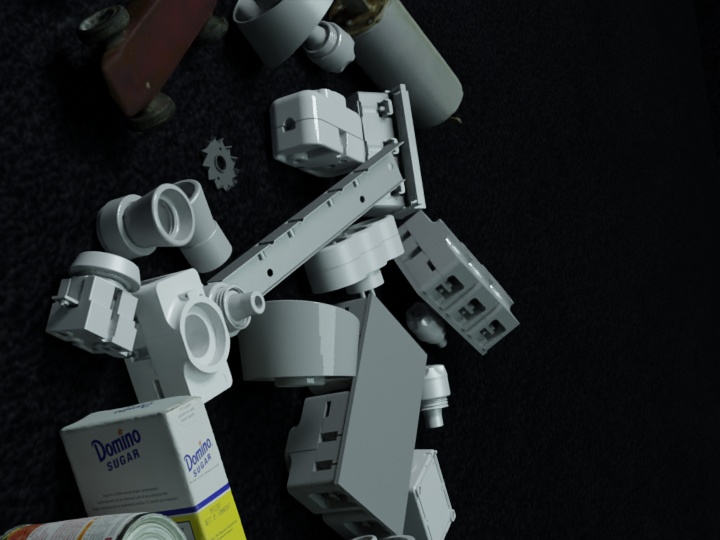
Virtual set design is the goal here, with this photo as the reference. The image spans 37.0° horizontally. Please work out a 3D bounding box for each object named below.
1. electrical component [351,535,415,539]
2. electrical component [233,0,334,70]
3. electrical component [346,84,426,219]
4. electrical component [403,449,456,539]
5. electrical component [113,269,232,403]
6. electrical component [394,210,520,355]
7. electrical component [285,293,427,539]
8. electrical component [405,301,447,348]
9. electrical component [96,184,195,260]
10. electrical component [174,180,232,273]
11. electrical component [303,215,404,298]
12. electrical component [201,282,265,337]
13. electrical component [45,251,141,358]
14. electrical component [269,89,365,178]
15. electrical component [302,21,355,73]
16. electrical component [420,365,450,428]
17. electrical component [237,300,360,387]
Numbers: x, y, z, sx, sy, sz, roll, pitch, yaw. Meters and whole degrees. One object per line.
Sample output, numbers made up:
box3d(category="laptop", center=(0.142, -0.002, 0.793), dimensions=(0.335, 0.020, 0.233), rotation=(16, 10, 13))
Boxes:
box3d(category="electrical component", center=(0.004, 0.249, 0.866), dimensions=(0.108, 0.108, 0.060), rotation=(-17, 87, -61))
box3d(category="electrical component", center=(-0.063, -0.231, 0.954), dimensions=(0.064, 0.099, 0.099), rotation=(46, 41, -33))
box3d(category="electrical component", center=(0.019, -0.115, 1.074), dimensions=(0.063, 0.079, 0.121), rotation=(-3, 80, -31))
box3d(category="electrical component", center=(0.045, 0.222, 0.999), dimensions=(0.061, 0.061, 0.096), rotation=(-53, 132, -54))
box3d(category="electrical component", center=(-0.131, 0.050, 0.758), dimensions=(0.050, 0.056, 0.089), rotation=(-29, 104, -60))
box3d(category="electrical component", center=(0.101, 0.011, 1.135), dimensions=(0.150, 0.062, 0.089), rotation=(42, 11, -46))
box3d(category="electrical component", center=(-0.002, 0.130, 0.947), dimensions=(0.105, 0.060, 0.186), rotation=(49, 39, -40))
box3d(category="electrical component", center=(0.074, 0.061, 1.136), dimensions=(0.061, 0.035, 0.035), rotation=(51, 38, -42))
box3d(category="electrical component", center=(-0.151, -0.033, 0.756), dimensions=(0.045, 0.055, 0.045), rotation=(32, 52, -52))
box3d(category="electrical component", center=(-0.126, -0.030, 0.816), dimensions=(0.065, 0.044, 0.044), rotation=(61, 32, -35))
box3d(category="electrical component", center=(0.000, 0.000, 1.011), dimensions=(0.138, 0.052, 0.073), rotation=(-32, 106, -60))
box3d(category="electrical component", center=(-0.101, 0.030, 0.810), dimensions=(0.048, 0.062, 0.048), rotation=(32, 51, -52))
box3d(category="electrical component", center=(-0.172, 0.021, 0.708), dimensions=(0.066, 0.048, 0.055), rotation=(37, 55, -50))
box3d(category="electrical component", center=(-0.039, -0.128, 0.993), dimensions=(0.095, 0.054, 0.059), rotation=(16, 65, -58))
box3d(category="electrical component", center=(-0.036, -0.222, 1.049), dimensions=(0.062, 0.043, 0.043), rotation=(28, 55, -52))
box3d(category="electrical component", center=(0.071, 0.129, 1.094), dimensions=(0.043, 0.043, 0.062), rotation=(-5, 84, -61))
box3d(category="electrical component", center=(-0.049, 0.060, 0.856), dimensions=(0.099, 0.099, 0.064), rotation=(11, 75, -59))
